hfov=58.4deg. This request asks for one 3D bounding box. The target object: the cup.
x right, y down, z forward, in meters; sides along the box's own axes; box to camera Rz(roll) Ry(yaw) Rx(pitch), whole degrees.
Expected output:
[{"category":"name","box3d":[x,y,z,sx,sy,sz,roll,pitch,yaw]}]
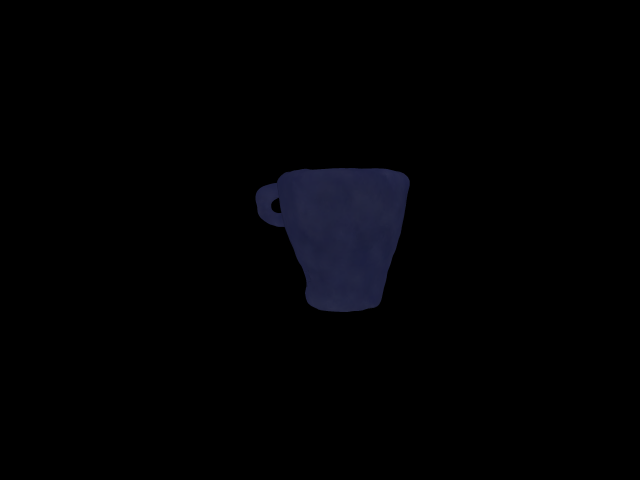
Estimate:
[{"category":"cup","box3d":[0.004,0.001,0.400,0.117,0.095,0.092,0,0,29]}]
